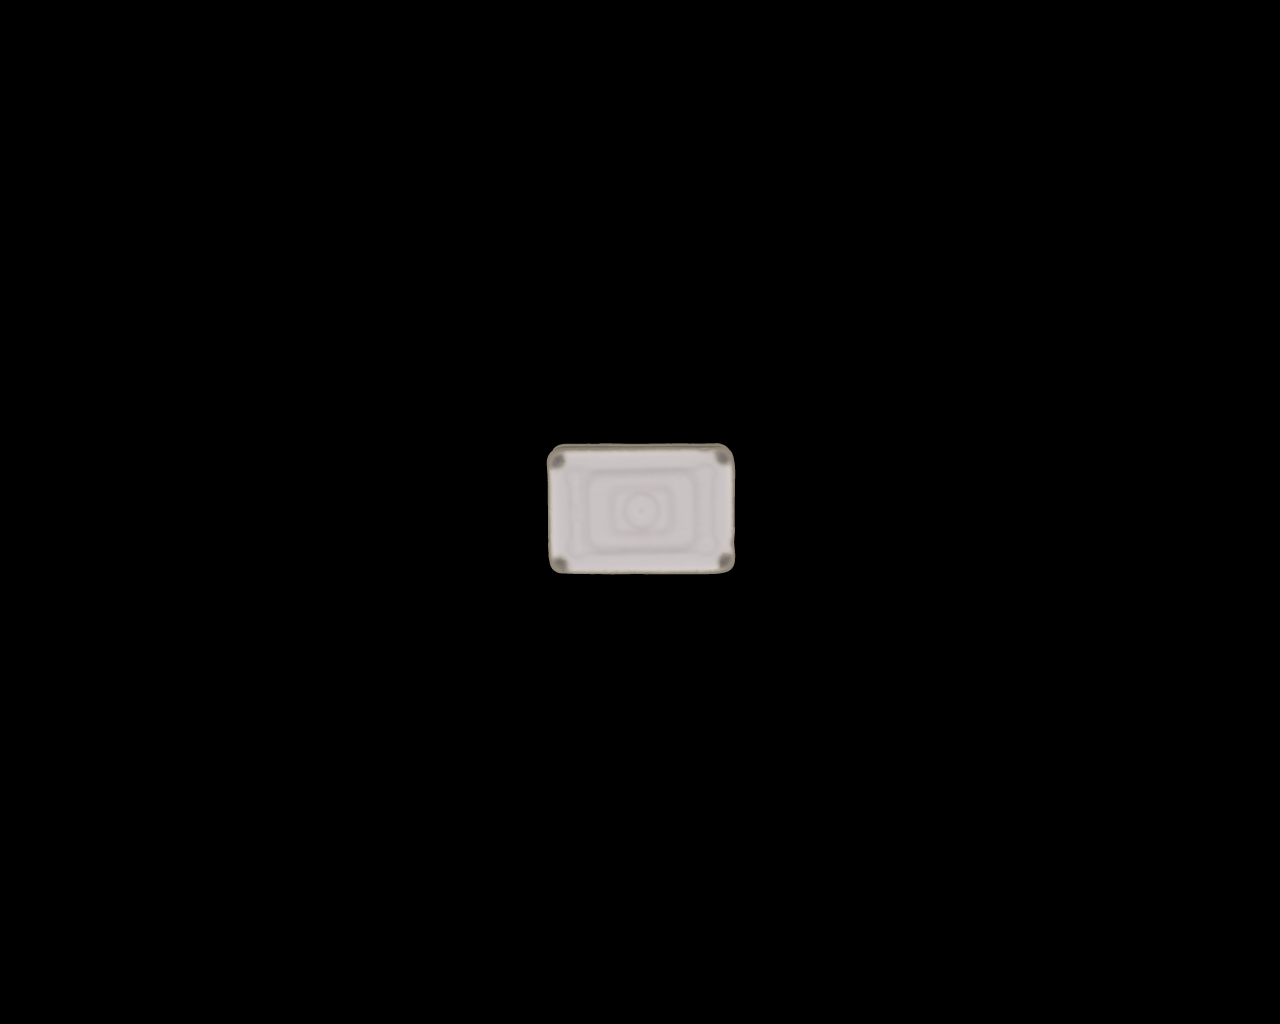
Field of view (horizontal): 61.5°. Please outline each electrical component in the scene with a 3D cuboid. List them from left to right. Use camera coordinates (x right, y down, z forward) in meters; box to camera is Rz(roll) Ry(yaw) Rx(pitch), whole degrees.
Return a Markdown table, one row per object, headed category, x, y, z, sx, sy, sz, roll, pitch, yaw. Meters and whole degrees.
| category | x | y | z | sx | sy | sz | roll | pitch | yaw |
| --- | --- | --- | --- | --- | --- | --- | --- | --- | --- |
| electrical component | 0.001 | -0.003 | 0.650 | 0.113 | 0.078 | 0.057 | 0 | 4 | 0 |
